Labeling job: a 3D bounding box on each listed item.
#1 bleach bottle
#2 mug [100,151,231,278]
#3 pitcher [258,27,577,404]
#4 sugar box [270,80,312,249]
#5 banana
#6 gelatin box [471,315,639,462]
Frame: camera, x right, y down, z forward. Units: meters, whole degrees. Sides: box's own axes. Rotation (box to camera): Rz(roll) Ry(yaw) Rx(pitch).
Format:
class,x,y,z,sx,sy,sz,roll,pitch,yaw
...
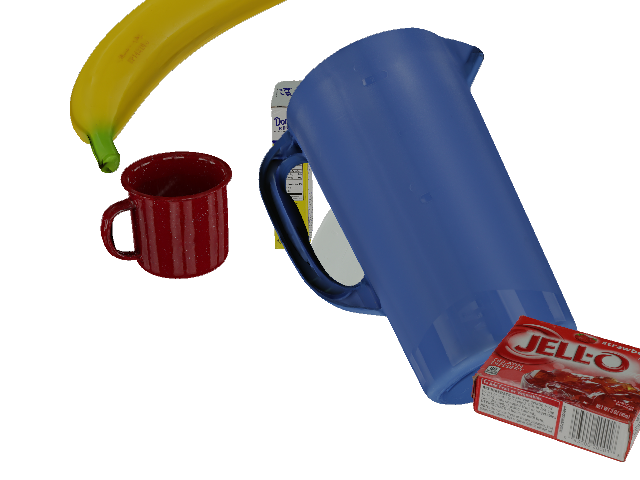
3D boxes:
class,x,y,z,sx,sy,sz,roll,pitch,yaw
bleach bottle,0.090,-0.025,1.061,0.068,0.103,0.250,38,35,18
mug,-0.130,-0.017,0.906,0.117,0.081,0.093,-19,34,-30
pitcher,0.068,-0.010,0.740,0.144,0.243,0.149,-7,-28,-31
sugar box,-0.033,-0.087,1.233,0.048,0.176,0.093,-2,26,3
banana,-0.069,-0.108,0.566,0.070,0.197,0.037,31,-28,20
gelatin box,0.139,0.079,0.598,0.089,0.030,0.073,16,31,26
